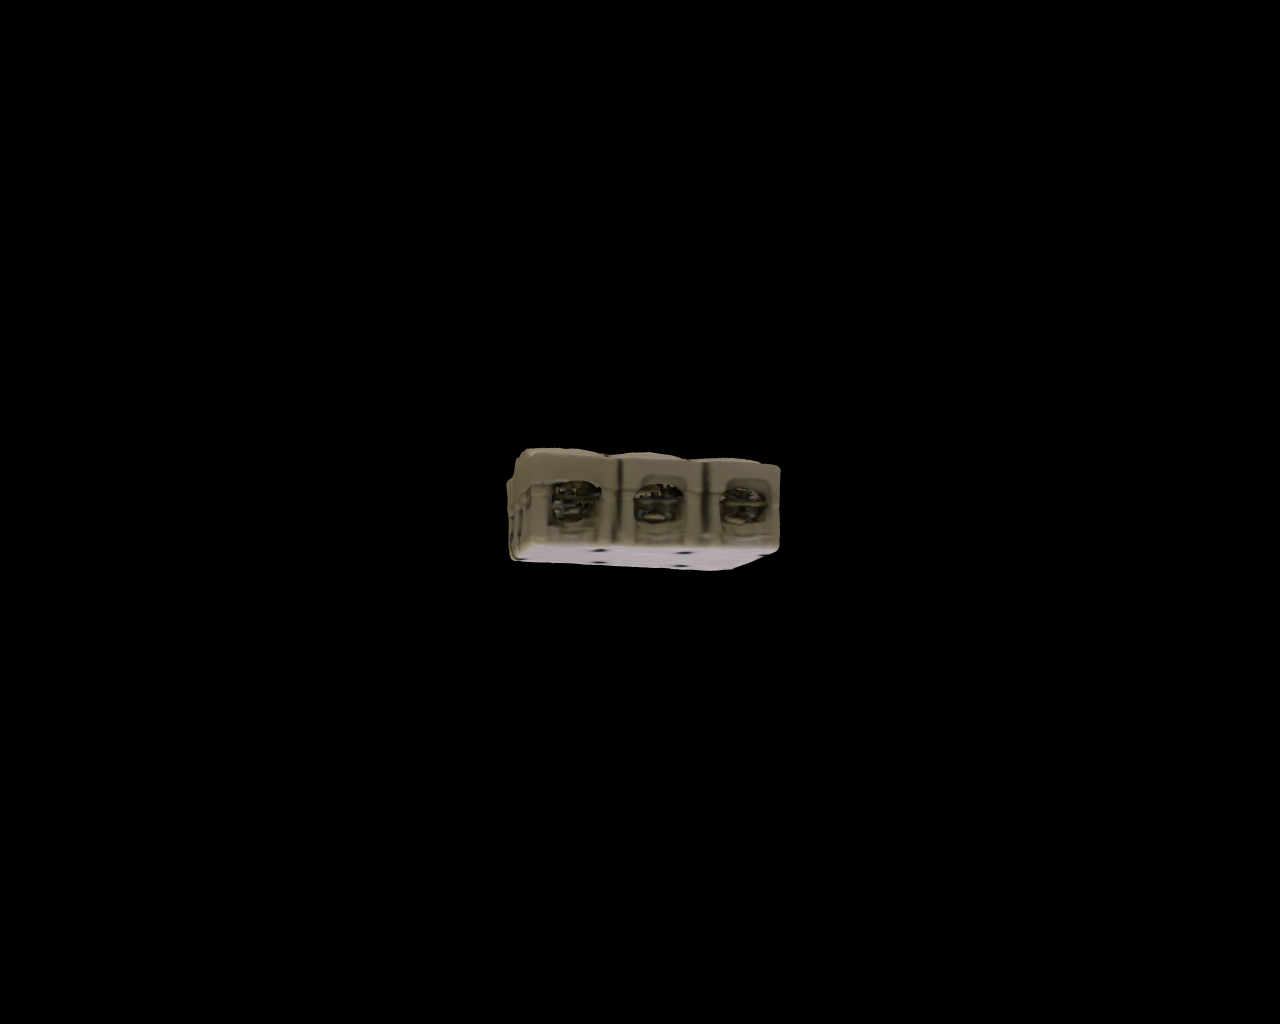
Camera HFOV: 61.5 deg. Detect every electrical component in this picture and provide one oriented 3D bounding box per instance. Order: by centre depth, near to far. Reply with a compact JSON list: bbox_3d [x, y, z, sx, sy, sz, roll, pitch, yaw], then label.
[{"bbox_3d":[0.001,-0.003,0.650,0.150,0.061,0.089,3,-11,-16],"label":"electrical component"}]
